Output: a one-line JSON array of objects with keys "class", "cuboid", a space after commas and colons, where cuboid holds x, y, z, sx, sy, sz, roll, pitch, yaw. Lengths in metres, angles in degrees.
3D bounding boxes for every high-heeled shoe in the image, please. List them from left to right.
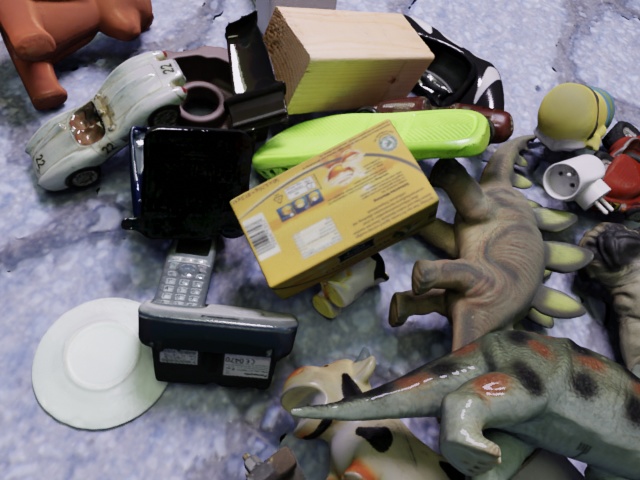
[{"class": "high-heeled shoe", "cuboid": [0.155, -0.233, 0.735, 0.145, 0.086, 0.249, 14, 37, -26]}]

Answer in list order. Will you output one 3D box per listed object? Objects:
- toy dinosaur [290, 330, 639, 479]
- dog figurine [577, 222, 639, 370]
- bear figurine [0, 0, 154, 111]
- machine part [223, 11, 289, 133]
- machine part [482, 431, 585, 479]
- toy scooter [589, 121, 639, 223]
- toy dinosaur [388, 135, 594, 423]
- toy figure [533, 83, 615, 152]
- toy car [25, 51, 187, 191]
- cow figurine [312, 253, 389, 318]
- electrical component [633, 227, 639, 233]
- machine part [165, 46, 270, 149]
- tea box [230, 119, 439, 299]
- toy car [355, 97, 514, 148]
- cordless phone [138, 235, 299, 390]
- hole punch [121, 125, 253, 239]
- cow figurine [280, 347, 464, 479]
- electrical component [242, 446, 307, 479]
[{"class": "toy dinosaur", "cuboid": [0.194, 0.139, 0.430, 0.405, 0.131, 0.192, 25, 36, 0]}, {"class": "dog figurine", "cuboid": [0.350, 0.089, 0.595, 0.172, 0.121, 0.191, -55, 46, 8]}, {"class": "bear figurine", "cuboid": [-0.284, -0.261, 0.665, 0.196, 0.120, 0.132, -22, 70, -27]}, {"class": "machine part", "cuboid": [-0.079, -0.189, 0.615, 0.084, 0.039, 0.139, -13, 80, 18]}, {"class": "machine part", "cuboid": [0.232, 0.263, 0.471, 0.079, 0.079, 0.243, -32, 71, -25]}, {"class": "toy scooter", "cuboid": [0.422, -0.079, 0.715, 0.135, 0.075, 0.184, 42, 57, 13]}, {"class": "toy dinosaur", "cuboid": [0.198, -0.003, 0.613, 0.198, 0.105, 0.471, 25, 53, -5]}, {"class": "toy figure", "cuboid": [0.344, -0.170, 0.722, 0.180, 0.082, 0.089, -26, 110, -44]}, {"class": "toy car", "cuboid": [-0.232, -0.128, 0.584, 0.202, 0.056, 0.073, -33, 71, 10]}, {"class": "cow figurine", "cuboid": [-0.001, -0.004, 0.591, 0.098, 0.068, 0.167, -31, 72, -30]}, {"class": "electrical component", "cuboid": [0.442, 0.034, 0.660, 0.115, 0.058, 0.134, -26, 67, -21]}, {"class": "machine part", "cuboid": [-0.148, -0.160, 0.664, 0.179, 0.056, 0.179, 4, 60, -8]}, {"class": "tea box", "cuboid": [0.014, -0.027, 0.507, 0.170, 0.068, 0.098, -26, 72, -1]}, {"class": "toy car", "cuboid": [0.134, -0.149, 0.663, 0.202, 0.053, 0.089, 14, 27, 28]}, {"class": "cordless phone", "cuboid": [-0.096, 0.049, 0.544, 0.147, 0.088, 0.184, 6, 40, -7]}, {"class": "hole punch", "cuboid": [-0.137, -0.063, 0.555, 0.142, 0.115, 0.092, -3, 18, -32]}, {"class": "cow figurine", "cuboid": [0.049, 0.181, 0.474, 0.195, 0.085, 0.127, 39, 34, 1]}, {"class": "electrical component", "cuboid": [-0.033, 0.212, 0.444, 0.045, 0.102, 0.078, -18, 55, -16]}]
